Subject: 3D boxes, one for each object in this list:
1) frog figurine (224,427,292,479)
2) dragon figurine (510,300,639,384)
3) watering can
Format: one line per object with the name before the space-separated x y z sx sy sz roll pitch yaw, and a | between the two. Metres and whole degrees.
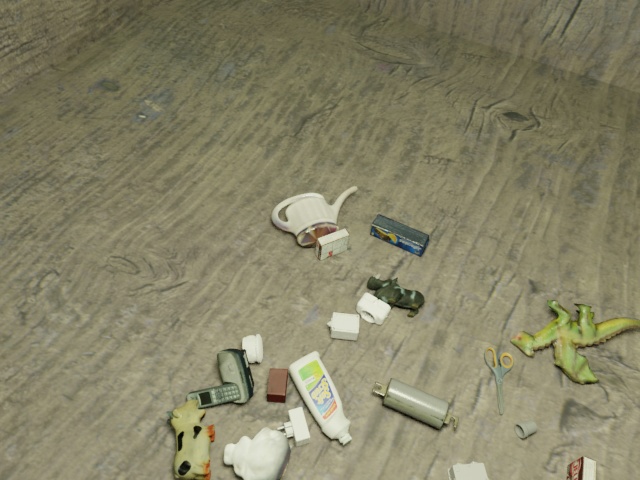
frog figurine | -0.157 0.535 1.285 0.159 0.121 0.139 23 71 -1
dragon figurine | 0.796 0.318 1.575 0.410 0.120 0.247 10 67 6
watering can | 0.006 -0.092 1.826 0.349 0.101 0.229 -15 51 -14
